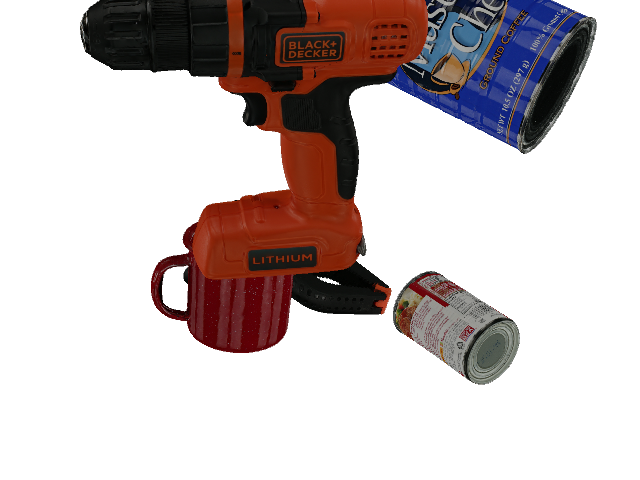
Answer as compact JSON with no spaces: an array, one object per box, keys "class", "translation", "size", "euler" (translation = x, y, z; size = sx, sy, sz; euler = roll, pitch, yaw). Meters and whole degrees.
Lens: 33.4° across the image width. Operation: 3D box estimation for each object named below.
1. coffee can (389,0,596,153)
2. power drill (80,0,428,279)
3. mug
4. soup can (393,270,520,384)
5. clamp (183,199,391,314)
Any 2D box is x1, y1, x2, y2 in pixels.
[{"class":"coffee can","translation":[0.106,-0.138,0.752],"size":[0.140,0.103,0.102],"euler":[30,11,19]},{"class":"power drill","translation":[-0.037,-0.062,0.611],"size":[0.184,0.188,0.057],"euler":[-3,43,-8]},{"class":"mug","translation":[-0.075,0.036,0.838],"size":[0.117,0.081,0.093],"euler":[-4,27,-20]},{"class":"soup can","translation":[0.125,0.079,0.983],"size":[0.068,0.068,0.102],"euler":[0,23,-39]},{"class":"clamp","translation":[-0.032,0.034,1.119],"size":[0.210,0.036,0.164],"euler":[23,34,11]}]
